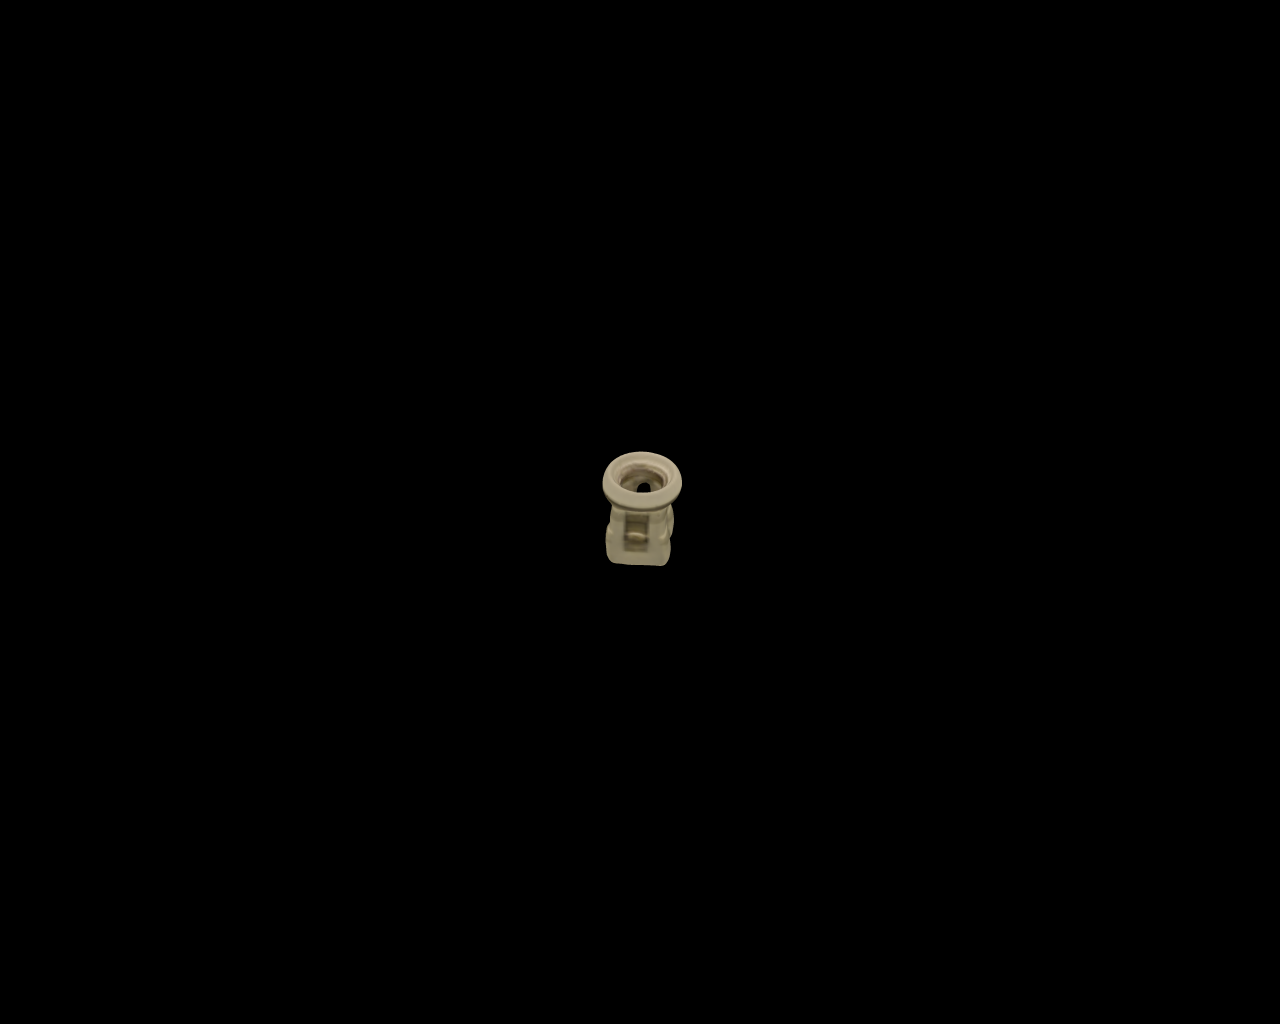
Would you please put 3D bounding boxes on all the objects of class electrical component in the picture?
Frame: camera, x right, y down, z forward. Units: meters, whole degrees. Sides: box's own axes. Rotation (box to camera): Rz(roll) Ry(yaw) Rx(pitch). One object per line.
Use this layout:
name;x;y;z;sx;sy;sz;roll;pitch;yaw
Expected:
electrical component;0.001;-0.003;0.650;0.048;0.055;0.066;3;37;4
